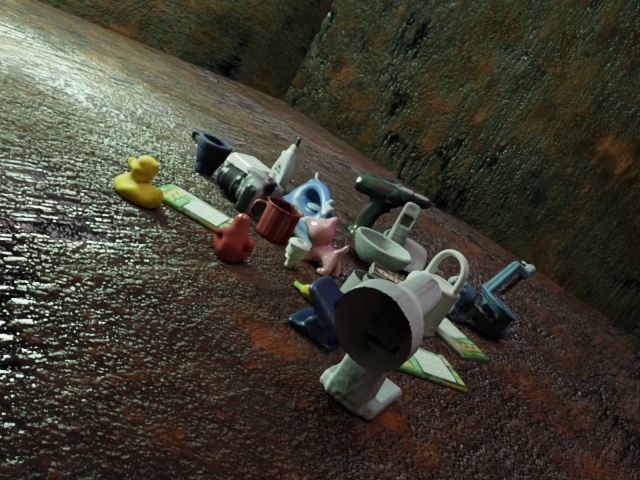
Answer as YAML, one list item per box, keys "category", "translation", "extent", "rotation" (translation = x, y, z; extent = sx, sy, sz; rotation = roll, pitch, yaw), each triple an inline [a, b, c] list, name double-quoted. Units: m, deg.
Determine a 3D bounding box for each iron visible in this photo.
- category: "iron"
  translation: [-0.009, -0.073, 1.449]
  extent: [0.119, 0.141, 0.257]
  rotation: [22, 18, -26]

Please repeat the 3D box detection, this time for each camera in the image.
- category: "camera"
  translation: [-0.176, -0.138, 1.426]
  extent: [0.136, 0.101, 0.143]
  rotation: [35, 17, 16]

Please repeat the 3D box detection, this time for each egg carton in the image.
- category: "egg carton"
  translation: [-0.194, -0.185, 1.596]
  extent: [0.150, 0.069, 0.108]
  rotation: [39, 18, 29]

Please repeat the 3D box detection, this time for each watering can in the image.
- category: "watering can"
  translation: [0.251, 0.110, 1.254]
  extent: [0.100, 0.194, 0.173]
  rotation: [37, 17, 22]

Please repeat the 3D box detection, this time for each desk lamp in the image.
- category: "desk lamp"
  translation: [0.089, 0.145, 0.827]
  extent: [0.117, 0.213, 0.204]
  rotation: [36, 17, 22]

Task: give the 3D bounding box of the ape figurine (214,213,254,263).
- category: "ape figurine"
  translation: [-0.157, -0.008, 1.082]
  extent: [0.078, 0.092, 0.076]
  rotation: [30, 16, 1]

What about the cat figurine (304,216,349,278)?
- category: "cat figurine"
  translation: [0.012, 0.005, 1.293]
  extent: [0.127, 0.117, 0.067]
  rotation: [39, 18, 30]

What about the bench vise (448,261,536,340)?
- category: "bench vise"
  translation: [0.438, 0.135, 1.459]
  extent: [0.208, 0.219, 0.121]
  rotation: [22, 18, -26]

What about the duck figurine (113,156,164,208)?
- category: "duck figurine"
  translation: [-0.340, -0.119, 1.109]
  extent: [0.104, 0.086, 0.078]
  rotation: [34, 16, 15]

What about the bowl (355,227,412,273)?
- category: "bowl"
  translation: [0.155, 0.039, 1.518]
  extent: [0.167, 0.074, 0.167]
  rotation: [28, 16, -8]

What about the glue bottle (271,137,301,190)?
- category: "glue bottle"
  translation: [-0.100, -0.231, 1.709]
  extent: [0.037, 0.173, 0.078]
  rotation: [14, 22, -43]

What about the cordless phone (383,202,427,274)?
- category: "cordless phone"
  translation: [0.255, -0.002, 1.617]
  extent: [0.148, 0.185, 0.094]
  rotation: [27, 16, -11]

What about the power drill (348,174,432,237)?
- category: "power drill"
  translation: [0.187, -0.087, 1.710]
  extent: [0.229, 0.208, 0.076]
  rotation: [31, 16, 4]

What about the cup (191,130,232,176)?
- category: "cup"
  translation: [-0.297, -0.223, 1.483]
  extent: [0.117, 0.095, 0.092]
  rotation: [33, 16, 10]

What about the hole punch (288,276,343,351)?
- category: "hole punch"
  translation: [0.018, 0.124, 0.990]
  extent: [0.101, 0.091, 0.109]
  rotation: [34, 16, 14]
